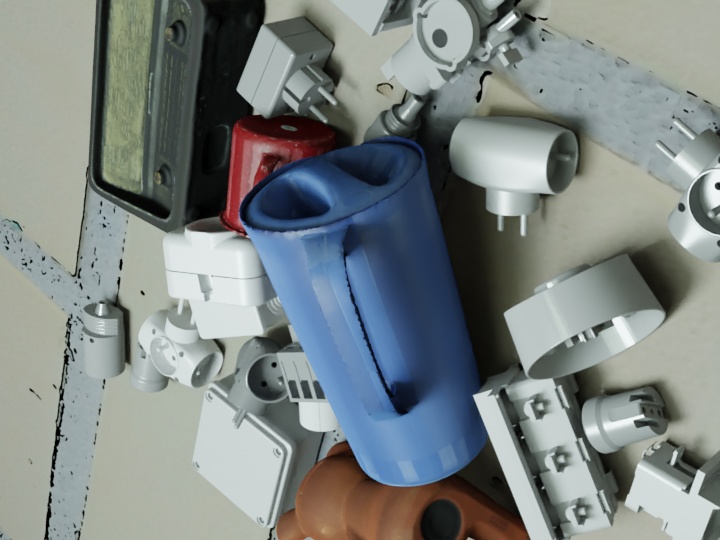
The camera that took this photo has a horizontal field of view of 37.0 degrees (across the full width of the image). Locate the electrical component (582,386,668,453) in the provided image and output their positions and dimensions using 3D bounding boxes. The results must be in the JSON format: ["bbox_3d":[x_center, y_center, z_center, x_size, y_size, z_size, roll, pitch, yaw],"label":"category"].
[{"bbox_3d":[0.184,0.103,0.744,0.046,0.040,0.040,-24,91,40],"label":"electrical component"}]

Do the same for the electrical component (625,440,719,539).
[{"bbox_3d":[0.219,0.153,0.733,0.064,0.042,0.081,30,125,33],"label":"electrical component"}]

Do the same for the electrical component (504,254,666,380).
[{"bbox_3d":[0.147,0.032,0.709,0.099,0.099,0.064,-34,78,45],"label":"electrical component"}]

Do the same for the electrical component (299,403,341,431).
[{"bbox_3d":[-0.033,0.094,0.932,0.043,0.043,0.081,15,117,37],"label":"electrical component"}]

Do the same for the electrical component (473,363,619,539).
[{"bbox_3d":[0.138,0.131,0.779,0.063,0.079,0.121,-21,94,23],"label":"electrical component"}]

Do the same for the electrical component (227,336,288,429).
[{"bbox_3d":[-0.092,0.103,0.949,0.043,0.077,0.079,28,91,-14],"label":"electrical component"}]

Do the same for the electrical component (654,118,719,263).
[{"bbox_3d":[0.212,-0.058,0.645,0.079,0.044,0.077,47,132,17],"label":"electrical component"}]

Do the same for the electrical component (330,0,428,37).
[{"bbox_3d":[0.026,-0.247,0.718,0.089,0.062,0.150,45,132,18],"label":"electrical component"}]

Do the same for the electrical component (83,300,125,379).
[{"bbox_3d":[-0.271,0.069,1.136,0.043,0.043,0.081,24,123,33],"label":"electrical component"}]

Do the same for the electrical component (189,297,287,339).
[{"bbox_3d":[-0.111,0.011,0.963,0.100,0.048,0.099,-7,103,44],"label":"electrical component"}]

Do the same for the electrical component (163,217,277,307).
[{"bbox_3d":[-0.112,-0.009,0.883,0.095,0.054,0.059,6,109,29],"label":"electrical component"}]

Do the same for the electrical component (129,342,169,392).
[{"bbox_3d":[-0.213,0.095,1.099,0.040,0.040,0.046,30,121,29],"label":"electrical component"}]

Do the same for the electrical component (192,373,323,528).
[{"bbox_3d":[-0.098,0.166,1.013,0.109,0.056,0.108,34,128,27],"label":"electrical component"}]

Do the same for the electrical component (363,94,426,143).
[{"bbox_3d":[0.028,-0.106,0.796,0.035,0.035,0.061,51,132,13],"label":"electrical component"}]

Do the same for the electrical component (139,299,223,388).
[{"bbox_3d":[-0.172,0.062,1.043,0.077,0.044,0.079,35,128,26],"label":"electrical component"}]

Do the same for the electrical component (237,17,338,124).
[{"bbox_3d":[-0.047,-0.146,0.838,0.076,0.047,0.065,45,132,18],"label":"electrical component"}]

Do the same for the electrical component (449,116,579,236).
[{"bbox_3d":[0.105,-0.062,0.739,0.077,0.044,0.079,15,117,37],"label":"electrical component"}]
